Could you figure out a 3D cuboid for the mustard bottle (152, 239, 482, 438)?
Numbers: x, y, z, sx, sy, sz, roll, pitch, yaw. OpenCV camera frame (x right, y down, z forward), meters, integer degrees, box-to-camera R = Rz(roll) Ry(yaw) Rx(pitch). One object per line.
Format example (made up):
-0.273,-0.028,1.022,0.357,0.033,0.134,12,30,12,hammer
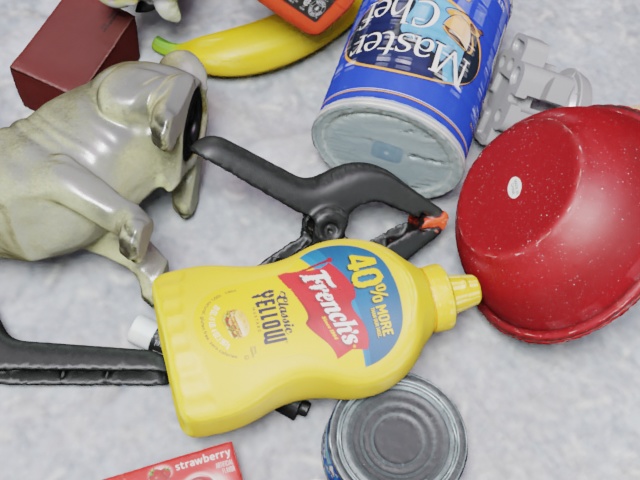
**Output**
0.003,0.049,0.629,0.191,0.058,0.096,-11,61,-11,mustard bottle

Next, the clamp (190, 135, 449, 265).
-0.004,0.001,0.679,0.171,0.039,0.120,5,107,-15,clamp

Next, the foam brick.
-0.165,-0.122,0.727,0.053,0.051,0.078,26,65,6,foam brick

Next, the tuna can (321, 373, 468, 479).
0.045,0.123,0.639,0.086,0.034,0.086,2,64,-5,tuna can

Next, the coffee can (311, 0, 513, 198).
0.064,-0.113,0.716,0.103,0.103,0.140,18,64,3,coffee can

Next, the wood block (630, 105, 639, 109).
0.268,-0.026,0.633,0.090,0.207,0.090,50,62,-28,wood block

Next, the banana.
-0.020,-0.162,0.768,0.197,0.037,0.070,-27,70,-17,banana

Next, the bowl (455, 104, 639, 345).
0.136,-0.021,0.648,0.055,0.162,0.162,28,57,-36,bowl

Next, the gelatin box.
-0.083,0.164,0.609,0.089,0.030,0.073,-14,66,-12,gelatin box

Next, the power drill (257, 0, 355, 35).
-0.058,-0.230,0.712,0.057,0.184,0.188,-45,51,20,power drill

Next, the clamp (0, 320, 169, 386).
-0.215,0.089,0.626,0.210,0.036,0.164,27,58,9,clamp

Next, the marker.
-0.062,0.080,0.658,0.121,0.020,0.020,24,64,6,marker
